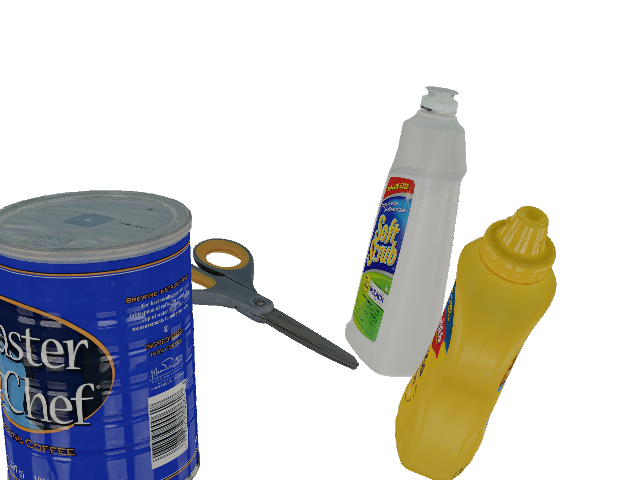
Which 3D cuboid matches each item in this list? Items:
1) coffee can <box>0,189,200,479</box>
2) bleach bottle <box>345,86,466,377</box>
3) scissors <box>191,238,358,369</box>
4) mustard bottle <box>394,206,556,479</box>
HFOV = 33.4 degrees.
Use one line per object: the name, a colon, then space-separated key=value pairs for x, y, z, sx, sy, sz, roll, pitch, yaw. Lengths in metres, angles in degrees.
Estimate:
coffee can: x=-0.115 y=0.054 z=0.551 sx=0.103 sy=0.140 sz=0.103 roll=0 pitch=18 yaw=0
bleach bottle: x=0.081 y=-0.011 z=0.942 sx=0.068 sy=0.251 sz=0.103 roll=3 pitch=19 yaw=-19
scissors: x=-0.042 y=0.041 z=0.805 sx=0.202 sy=0.016 sz=0.096 roll=17 pitch=33 yaw=23
mustard bottle: x=0.096 y=0.055 z=0.641 sx=0.058 sy=0.192 sz=0.096 roll=22 pitch=43 yaw=6
